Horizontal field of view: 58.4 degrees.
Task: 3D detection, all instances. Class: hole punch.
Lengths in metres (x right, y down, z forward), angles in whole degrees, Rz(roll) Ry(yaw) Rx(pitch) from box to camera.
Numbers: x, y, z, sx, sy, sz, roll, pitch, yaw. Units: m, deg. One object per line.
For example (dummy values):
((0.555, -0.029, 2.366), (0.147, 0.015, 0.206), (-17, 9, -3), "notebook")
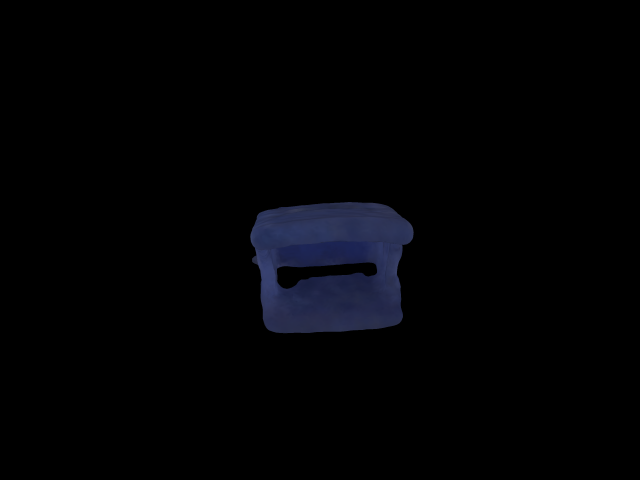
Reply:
((0.004, 0.001, 0.400), (0.108, 0.091, 0.101), (-3, 37, -4), "hole punch")
